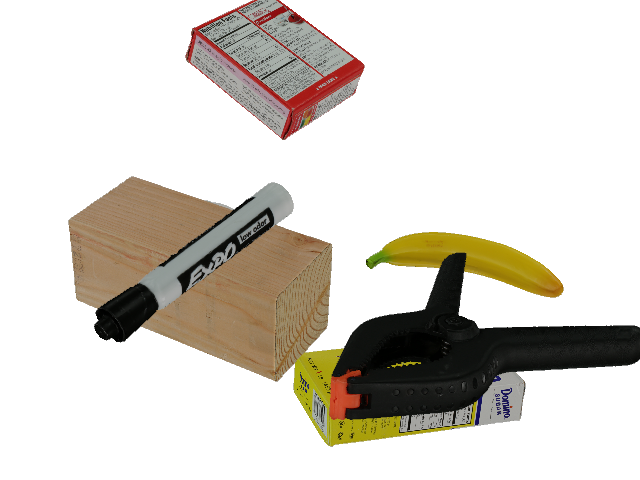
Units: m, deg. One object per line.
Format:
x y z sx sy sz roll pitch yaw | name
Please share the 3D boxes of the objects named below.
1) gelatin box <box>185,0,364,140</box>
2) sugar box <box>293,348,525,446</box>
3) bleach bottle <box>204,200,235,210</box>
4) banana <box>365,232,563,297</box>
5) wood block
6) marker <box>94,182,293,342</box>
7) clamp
-0.029 -0.112 0.679 0.089 0.030 0.073 39 50 16 | gelatin box
0.074 0.124 0.909 0.176 0.048 0.093 -7 25 -18 | sugar box
-0.114 0.018 1.192 0.102 0.068 0.251 -6 27 -15 | bleach bottle
0.149 0.023 1.093 0.198 0.037 0.069 7 43 12 | banana
-0.102 0.028 0.908 0.206 0.090 0.090 19 37 23 | wood block
-0.058 0.009 0.503 0.020 0.020 0.120 0 31 48 | marker
0.080 0.062 0.685 0.209 0.036 0.165 -15 28 -32 | clamp
